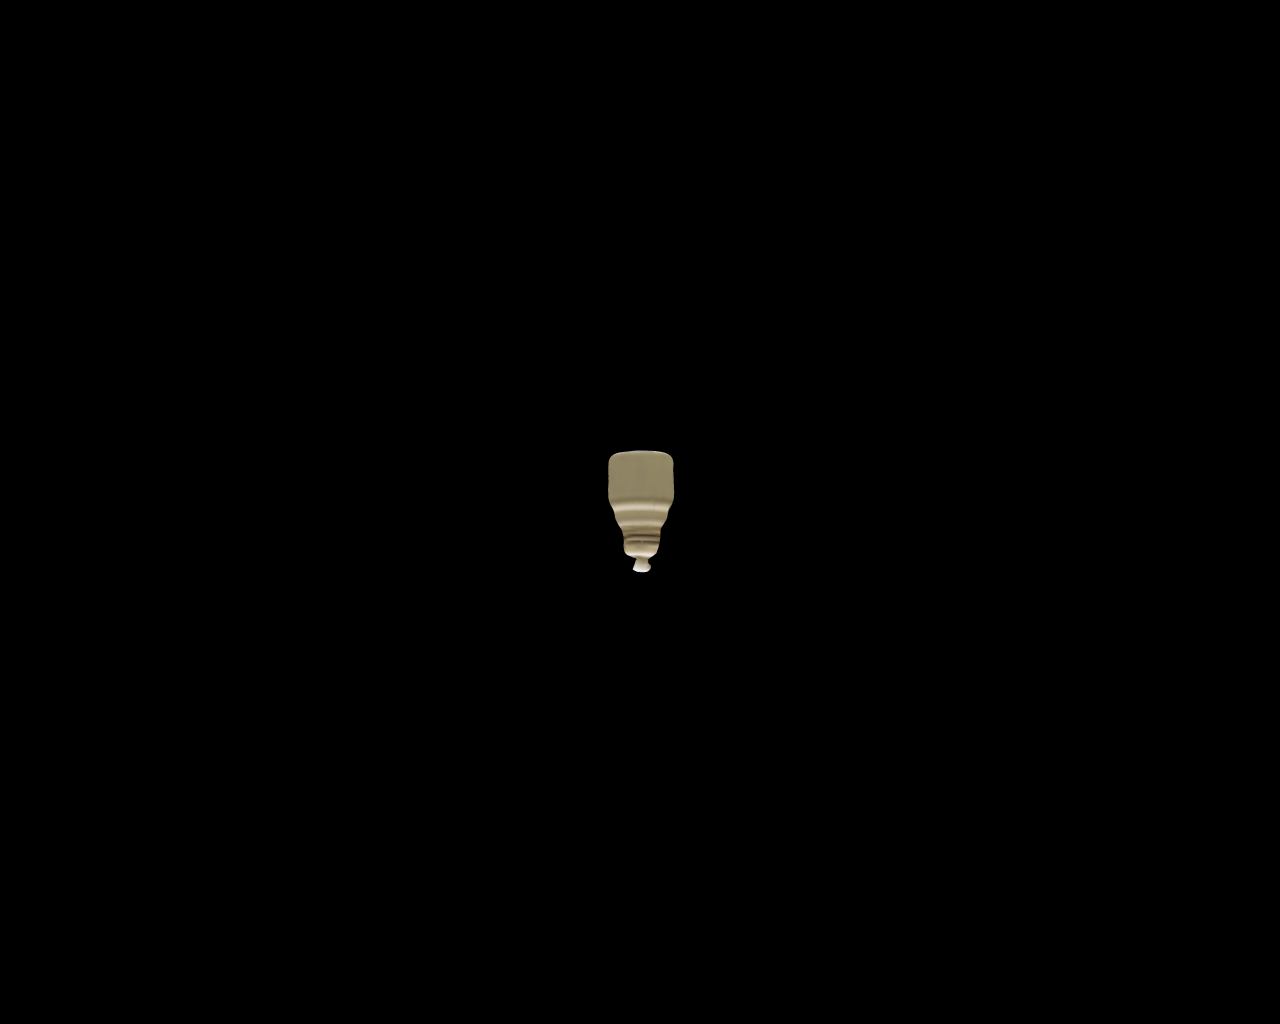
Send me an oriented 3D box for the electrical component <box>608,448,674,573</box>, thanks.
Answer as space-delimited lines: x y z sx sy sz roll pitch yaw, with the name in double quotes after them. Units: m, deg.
0.001 -0.003 0.650 0.040 0.078 0.040 0 -7 0 "electrical component"
